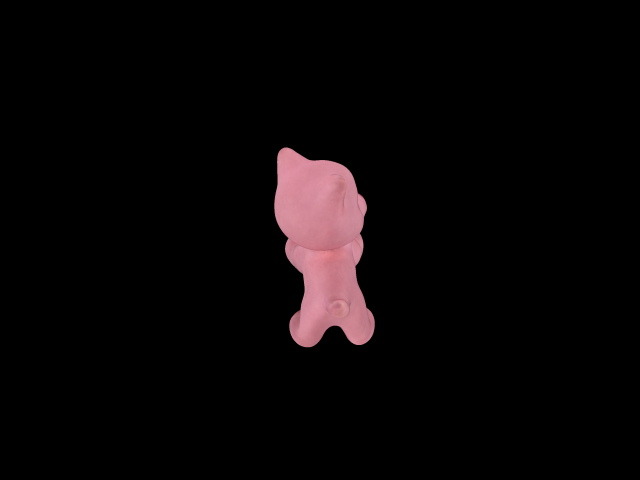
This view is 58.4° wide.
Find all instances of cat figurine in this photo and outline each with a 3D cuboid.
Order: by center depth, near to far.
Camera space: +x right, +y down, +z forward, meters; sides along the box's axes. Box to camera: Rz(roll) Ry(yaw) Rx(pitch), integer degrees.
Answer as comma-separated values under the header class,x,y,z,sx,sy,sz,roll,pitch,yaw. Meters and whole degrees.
class,x,y,z,sx,sy,sz,roll,pitch,yaw
cat figurine,0.004,0.001,0.400,0.067,0.118,0.128,-8,66,-3
